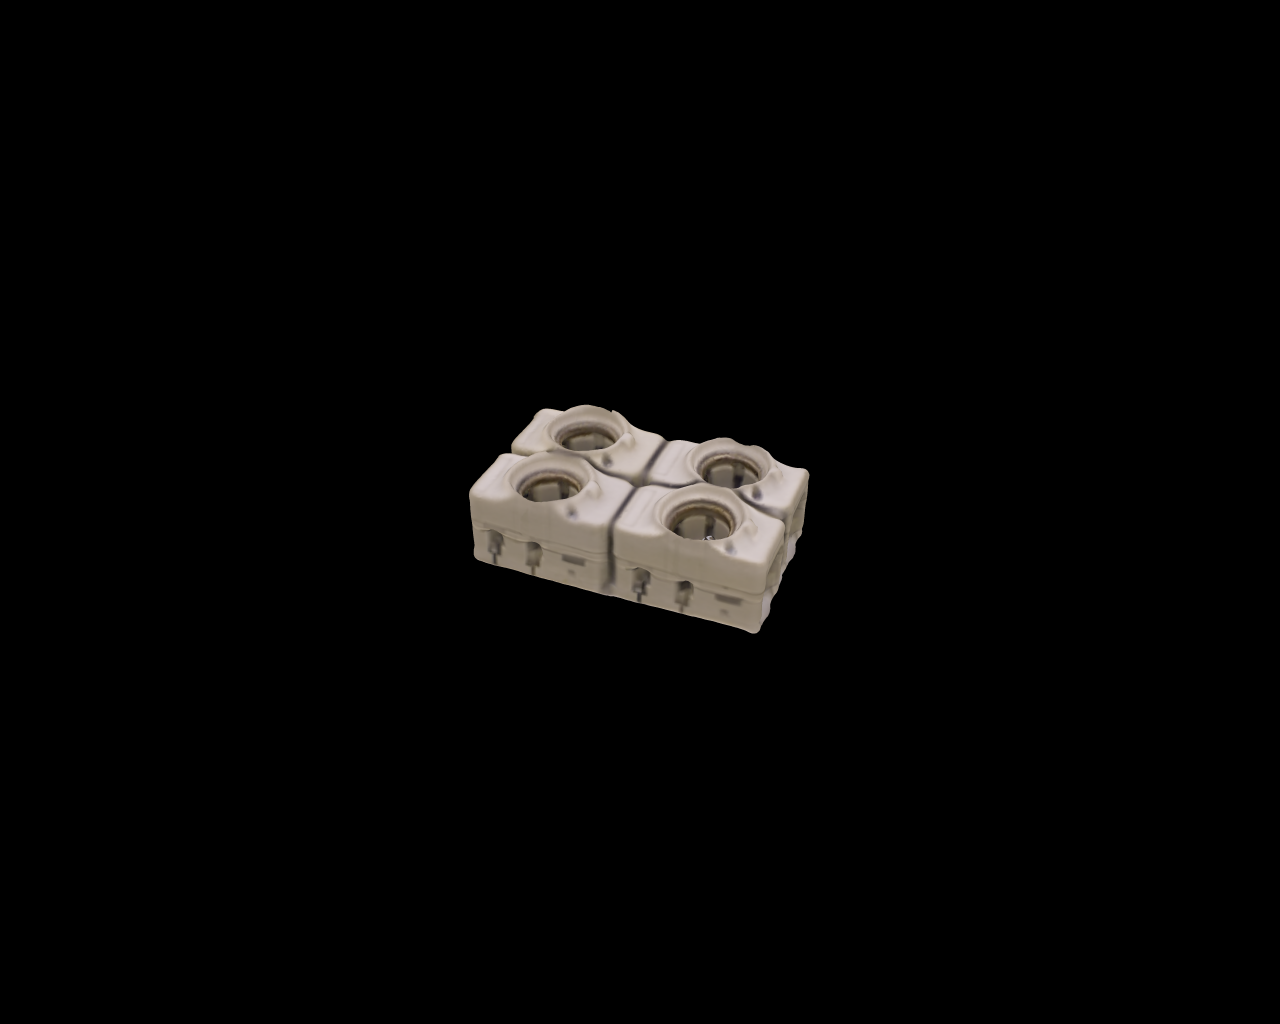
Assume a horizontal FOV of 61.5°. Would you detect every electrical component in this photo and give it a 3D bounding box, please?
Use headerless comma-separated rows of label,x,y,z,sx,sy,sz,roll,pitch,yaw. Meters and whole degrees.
electrical component,0.001,-0.003,0.650,0.186,0.060,0.106,14,40,17
